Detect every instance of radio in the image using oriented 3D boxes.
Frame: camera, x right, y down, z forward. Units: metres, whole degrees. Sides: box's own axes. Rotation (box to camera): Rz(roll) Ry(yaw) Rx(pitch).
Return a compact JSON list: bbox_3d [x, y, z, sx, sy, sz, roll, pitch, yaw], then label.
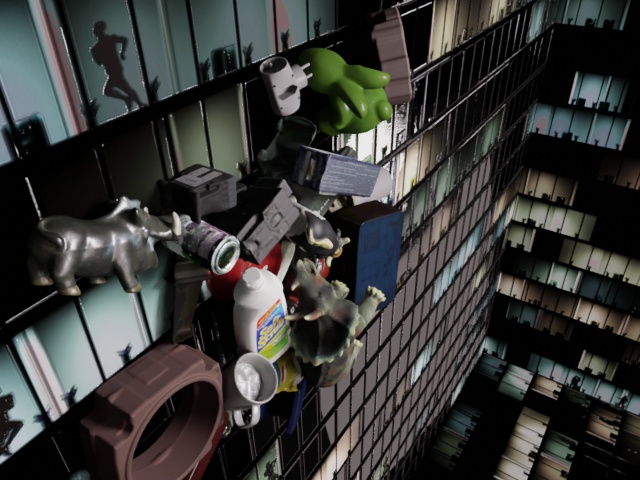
[{"bbox_3d":[0.093,0.040,1.069,0.131,0.073,0.229,-23,128,-36],"label":"radio"}]

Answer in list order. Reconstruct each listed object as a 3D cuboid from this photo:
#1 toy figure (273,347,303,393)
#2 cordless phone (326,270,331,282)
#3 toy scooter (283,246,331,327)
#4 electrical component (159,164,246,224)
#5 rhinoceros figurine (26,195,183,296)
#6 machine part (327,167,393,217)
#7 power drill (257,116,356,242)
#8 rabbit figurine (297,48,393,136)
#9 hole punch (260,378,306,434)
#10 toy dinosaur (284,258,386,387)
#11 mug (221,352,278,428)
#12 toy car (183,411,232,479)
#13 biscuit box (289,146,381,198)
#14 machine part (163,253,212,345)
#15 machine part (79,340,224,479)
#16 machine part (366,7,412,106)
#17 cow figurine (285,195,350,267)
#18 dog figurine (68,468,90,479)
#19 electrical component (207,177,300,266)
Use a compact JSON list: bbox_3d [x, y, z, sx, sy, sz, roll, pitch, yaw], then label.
[{"bbox_3d":[-0.100,0.247,1.022,0.180,0.089,0.082,-7,122,-50],"label":"toy figure"},{"bbox_3d":[0.077,0.064,1.239,0.184,0.089,0.146,-39,140,-61],"label":"cordless phone"},{"bbox_3d":[-0.020,0.084,1.062,0.135,0.075,0.183,4,107,-62],"label":"toy scooter"},{"bbox_3d":[-0.149,-0.070,0.731,0.119,0.075,0.047,-33,135,-43],"label":"electrical component"},{"bbox_3d":[-0.244,0.003,0.624,0.190,0.073,0.112,-9,105,-57],"label":"rhinoceros figurine"},{"bbox_3d":[0.082,-0.100,1.119,0.243,0.079,0.079,-32,134,-51],"label":"machine part"},{"bbox_3d":[-0.021,-0.122,0.934,0.232,0.086,0.207,-58,158,-15],"label":"power drill"},{"bbox_3d":[0.034,-0.245,0.890,0.170,0.159,0.121,30,91,-47],"label":"rabbit figurine"},{"bbox_3d":[-0.066,0.328,1.127,0.116,0.092,0.142,-16,118,-61],"label":"hole punch"},{"bbox_3d":[0.013,0.198,0.985,0.192,0.131,0.404,-47,153,-38],"label":"toy dinosaur"},{"bbox_3d":[-0.127,0.252,0.881,0.081,0.107,0.109,4,61,-39],"label":"mug"},{"bbox_3d":[-0.219,0.382,0.925,0.089,0.053,0.202,72,41,-64],"label":"toy car"},{"bbox_3d":[0.031,-0.108,0.886,0.202,0.059,0.062,-3,112,-61],"label":"biscuit box"},{"bbox_3d":[-0.197,0.083,0.786,0.084,0.039,0.138,-8,113,-65],"label":"machine part"},{"bbox_3d":[-0.235,0.268,0.788,0.201,0.087,0.201,-35,138,-48],"label":"machine part"},{"bbox_3d":[0.127,-0.331,0.988,0.179,0.056,0.179,-12,91,-83],"label":"machine part"},{"bbox_3d":[0.000,-0.004,0.881,0.068,0.098,0.167,-57,146,1],"label":"cow figurine"},{"bbox_3d":[-0.279,0.393,0.650,0.108,0.219,0.191,13,95,-58],"label":"dog figurine"},{"bbox_3d":[-0.100,-0.035,0.792,0.134,0.115,0.058,-56,134,-26],"label":"electrical component"}]
